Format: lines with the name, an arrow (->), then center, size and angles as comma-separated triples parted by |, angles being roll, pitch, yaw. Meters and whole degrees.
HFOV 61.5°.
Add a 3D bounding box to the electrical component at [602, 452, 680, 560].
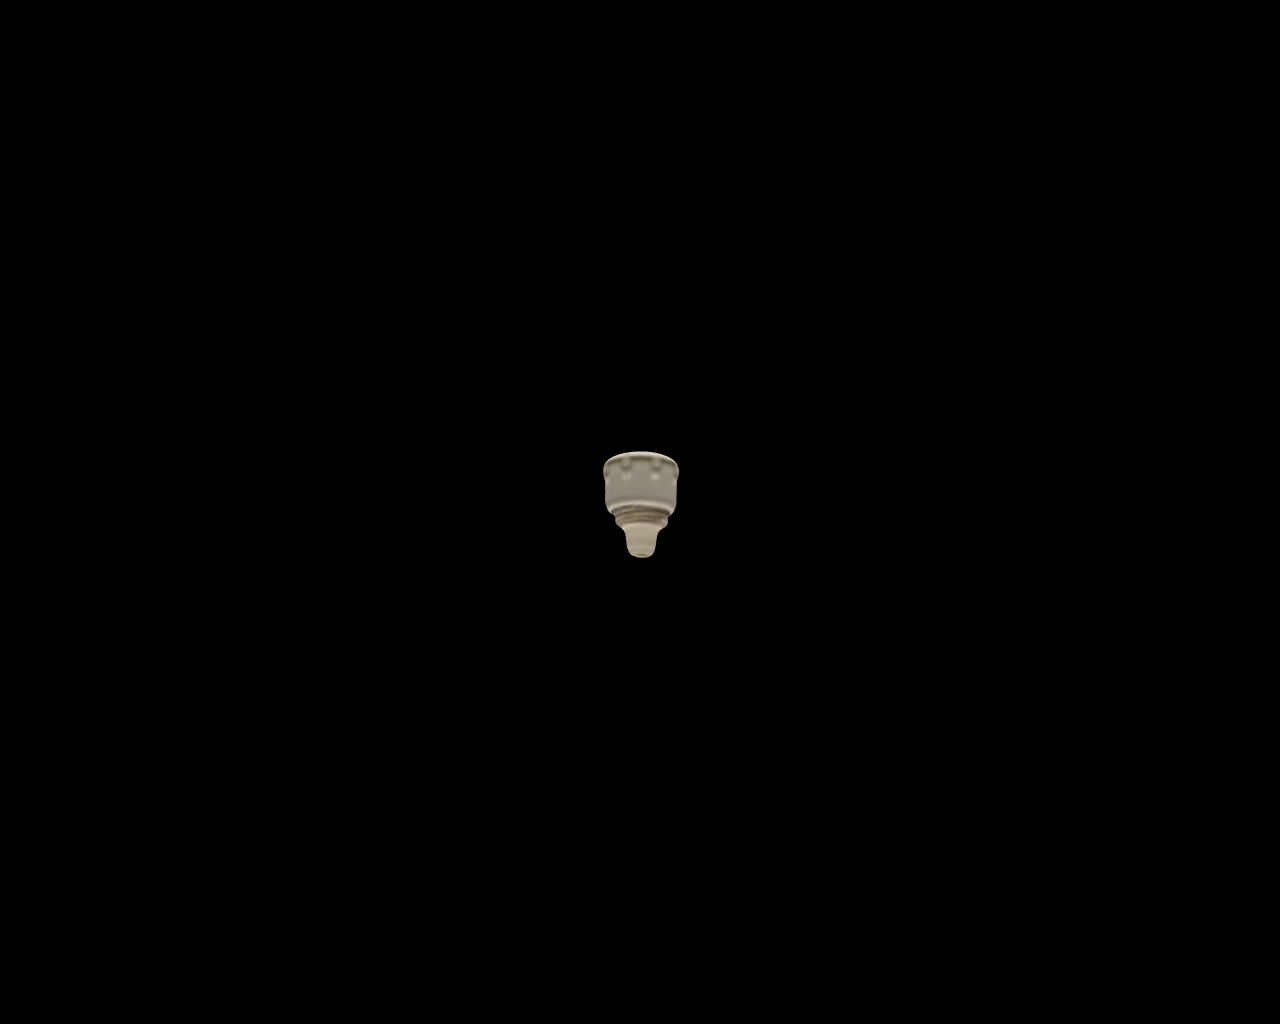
electrical component -> 0.001, -0.003, 0.650 | 0.048, 0.062, 0.048 | 0, -15, 0
